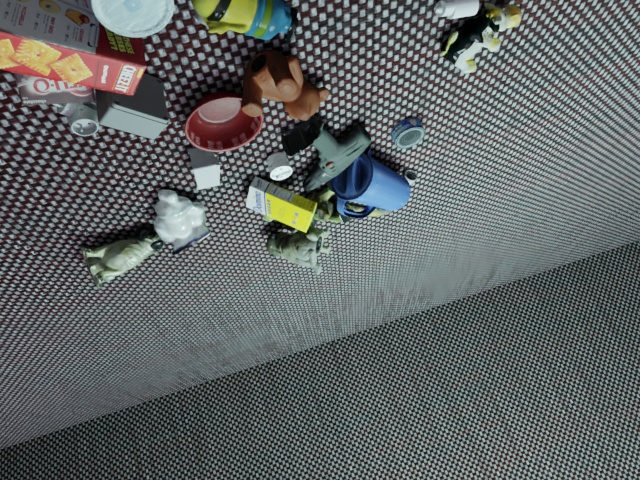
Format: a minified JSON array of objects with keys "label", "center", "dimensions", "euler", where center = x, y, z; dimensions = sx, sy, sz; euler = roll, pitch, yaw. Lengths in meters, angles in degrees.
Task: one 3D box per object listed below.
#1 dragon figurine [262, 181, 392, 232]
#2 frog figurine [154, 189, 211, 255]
[{"label":"dragon figurine","center":[0.005,-0.076,1.518],"dimensions":[0.409,0.124,0.240],"euler":[9,160,-41]},{"label":"frog figurine","center":[-0.360,-0.063,1.288],"dimensions":[0.136,0.125,0.157],"euler":[-19,118,18]}]
